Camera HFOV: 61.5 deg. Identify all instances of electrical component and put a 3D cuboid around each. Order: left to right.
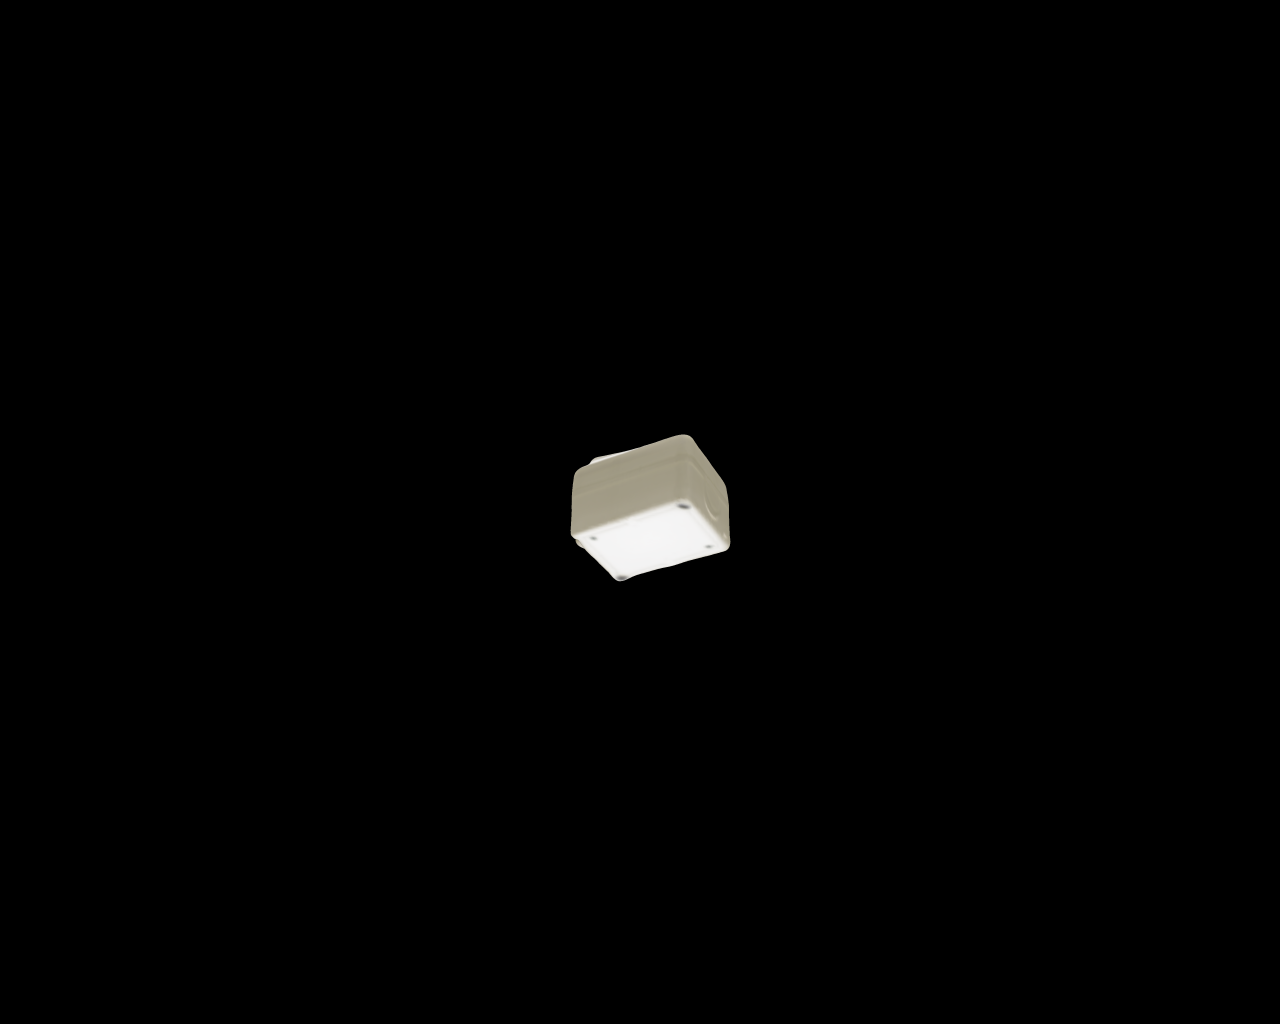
[{"bbox_3d":[0.001,-0.003,0.650,0.096,0.061,0.061,-17,-40,22],"label":"electrical component"}]
